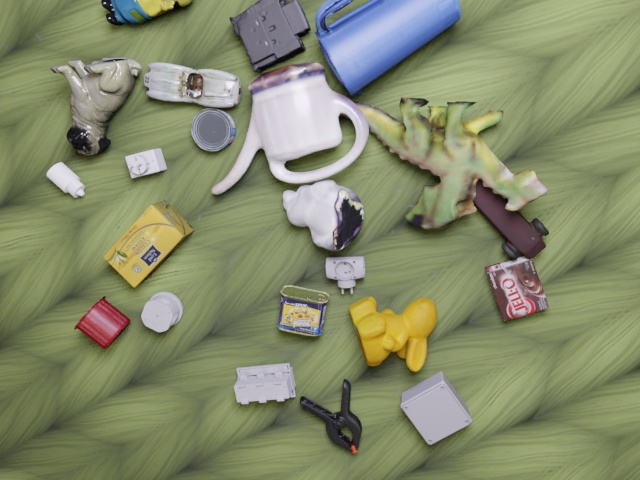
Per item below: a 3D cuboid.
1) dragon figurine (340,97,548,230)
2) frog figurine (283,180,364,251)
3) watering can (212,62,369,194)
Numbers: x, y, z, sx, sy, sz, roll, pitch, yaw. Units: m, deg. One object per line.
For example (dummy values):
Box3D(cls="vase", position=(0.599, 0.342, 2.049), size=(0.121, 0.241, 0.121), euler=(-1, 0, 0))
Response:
Box3D(cls="dragon figurine", position=(0.205, -0.137, 0.959), size=(0.411, 0.123, 0.241), euler=(8, 101, 25))
Box3D(cls="frog figurine", position=(0.003, -0.052, 1.034), size=(0.160, 0.124, 0.135), euler=(13, 118, 43))
Box3D(cls="watering can", position=(-0.082, -0.212, 0.998), size=(0.346, 0.105, 0.223), euler=(-12, 99, 16))
